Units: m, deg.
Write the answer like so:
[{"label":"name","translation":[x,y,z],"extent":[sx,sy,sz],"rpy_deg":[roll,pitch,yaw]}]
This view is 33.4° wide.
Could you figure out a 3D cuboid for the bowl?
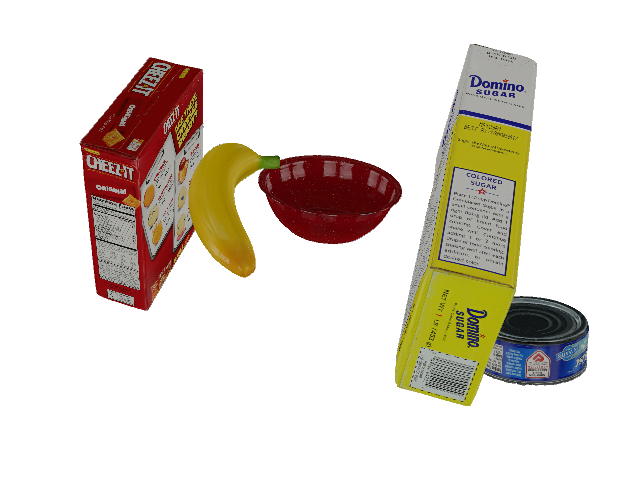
[{"label":"bowl","translation":[0.008,-0.041,1.199],"extent":[0.162,0.055,0.162],"rpy_deg":[5,27,-3]}]

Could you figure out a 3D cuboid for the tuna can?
[{"label":"tuna can","translation":[0.150,0.071,0.772],"extent":[0.086,0.034,0.086],"rpy_deg":[0,20,0]}]

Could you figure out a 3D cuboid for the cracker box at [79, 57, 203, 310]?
[{"label":"cracker box","translation":[-0.185,-0.059,1.133],"extent":[0.072,0.214,0.164],"rpy_deg":[15,44,10]}]

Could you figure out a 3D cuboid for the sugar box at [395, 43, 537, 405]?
[{"label":"sugar box","translation":[0.078,-0.013,0.553],"extent":[0.048,0.176,0.093],"rpy_deg":[15,-43,4]}]

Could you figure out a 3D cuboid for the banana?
[{"label":"banana","translation":[-0.076,-0.036,0.883],"extent":[0.069,0.037,0.197],"rpy_deg":[8,32,0]}]
